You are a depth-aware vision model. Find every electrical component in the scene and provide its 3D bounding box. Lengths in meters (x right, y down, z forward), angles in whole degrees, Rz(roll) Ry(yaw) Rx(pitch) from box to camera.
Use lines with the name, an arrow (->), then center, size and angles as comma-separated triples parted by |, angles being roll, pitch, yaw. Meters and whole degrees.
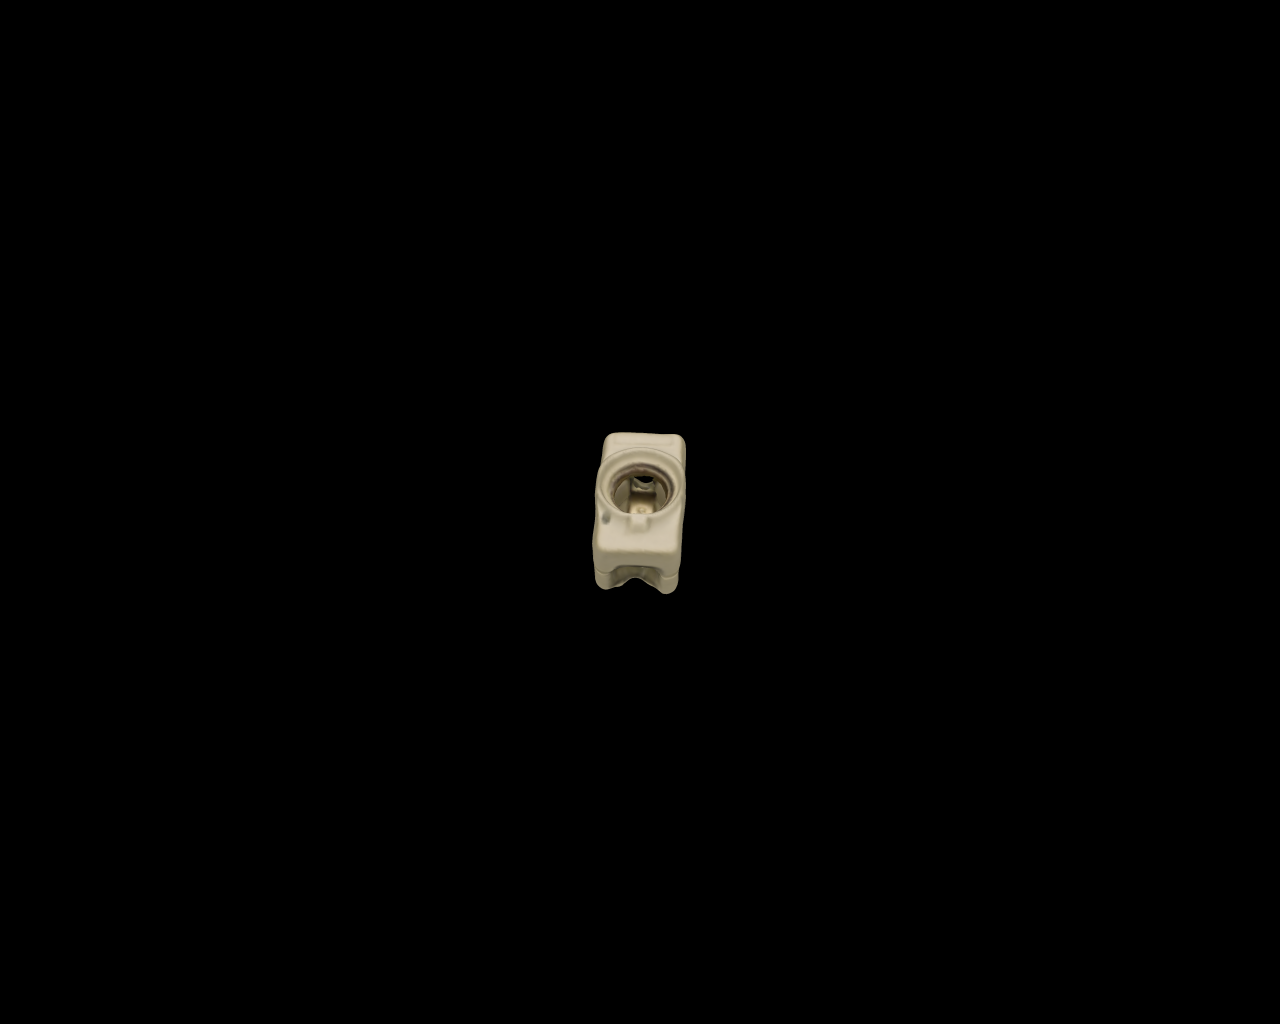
electrical component -> 0.001, -0.003, 0.650 | 0.050, 0.090, 0.055 | 3, -36, 2
